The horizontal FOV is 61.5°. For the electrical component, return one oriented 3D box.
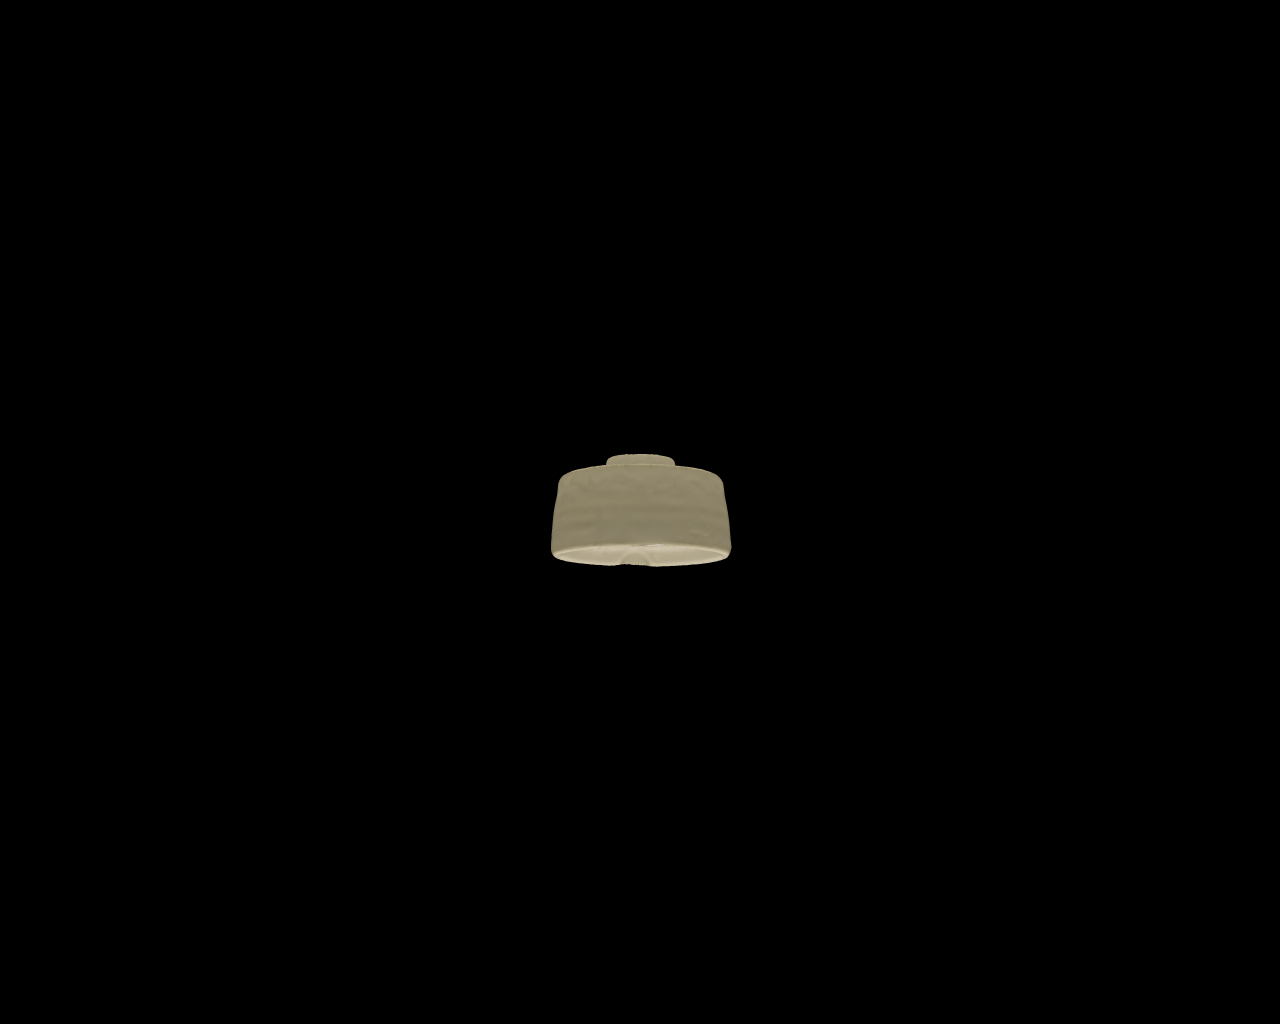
[{"bbox_3d":[0.001,-0.003,0.650,0.108,0.060,0.108,0,-9,0],"label":"electrical component"}]
